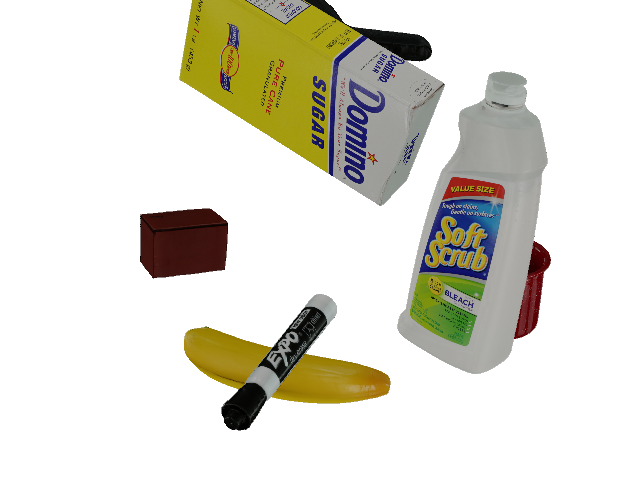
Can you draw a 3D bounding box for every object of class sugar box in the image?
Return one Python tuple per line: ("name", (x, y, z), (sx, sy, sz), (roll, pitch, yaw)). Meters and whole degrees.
("sugar box", (-0.011, -0.107, 0.724), (0.176, 0.093, 0.048), (34, 49, 15))

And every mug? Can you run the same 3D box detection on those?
("mug", (0.187, 0.044, 1.122), (0.093, 0.081, 0.117), (-5, 29, -8))

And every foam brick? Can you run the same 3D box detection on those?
("foam brick", (-0.138, 0.001, 1.073), (0.078, 0.051, 0.053), (-6, 21, -23))

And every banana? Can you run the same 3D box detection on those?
("banana", (-0.042, 0.095, 0.841), (0.198, 0.037, 0.069), (13, 25, 35))

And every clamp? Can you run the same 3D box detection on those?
("clamp", (0.008, -0.172, 0.924), (0.120, 0.171, 0.039), (-37, -21, -21))

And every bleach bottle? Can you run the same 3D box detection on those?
("bleach bottle", (0.126, -0.018, 0.871), (0.103, 0.251, 0.067), (29, 38, 35))

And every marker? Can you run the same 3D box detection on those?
("marker", (-0.023, 0.070, 0.625), (0.020, 0.020, 0.121), (0, 29, 29))
